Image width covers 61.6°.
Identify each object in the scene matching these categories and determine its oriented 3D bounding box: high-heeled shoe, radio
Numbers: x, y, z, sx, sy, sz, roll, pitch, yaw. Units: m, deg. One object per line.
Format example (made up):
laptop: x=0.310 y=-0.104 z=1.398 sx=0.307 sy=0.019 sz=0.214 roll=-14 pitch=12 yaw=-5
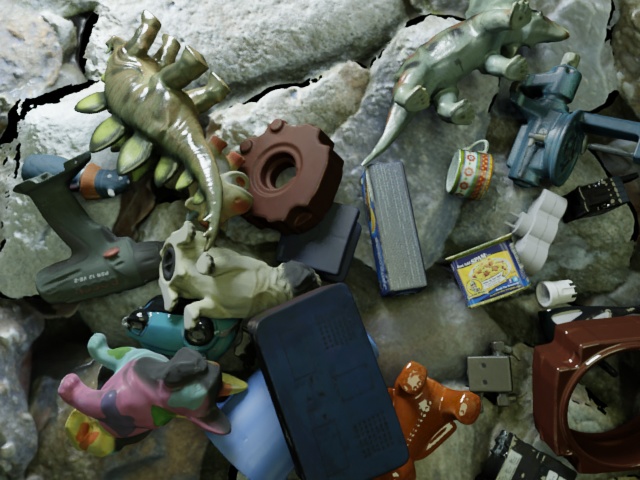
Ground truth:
high-heeled shoe: x=0.454 y=0.092 z=0.816 sx=0.249 sy=0.086 sz=0.145 roll=-43 pitch=80 yaw=-10
radio: x=0.006 y=0.178 z=0.652 sx=0.131 sy=0.073 sz=0.229 roll=-19 pitch=86 yaw=-17

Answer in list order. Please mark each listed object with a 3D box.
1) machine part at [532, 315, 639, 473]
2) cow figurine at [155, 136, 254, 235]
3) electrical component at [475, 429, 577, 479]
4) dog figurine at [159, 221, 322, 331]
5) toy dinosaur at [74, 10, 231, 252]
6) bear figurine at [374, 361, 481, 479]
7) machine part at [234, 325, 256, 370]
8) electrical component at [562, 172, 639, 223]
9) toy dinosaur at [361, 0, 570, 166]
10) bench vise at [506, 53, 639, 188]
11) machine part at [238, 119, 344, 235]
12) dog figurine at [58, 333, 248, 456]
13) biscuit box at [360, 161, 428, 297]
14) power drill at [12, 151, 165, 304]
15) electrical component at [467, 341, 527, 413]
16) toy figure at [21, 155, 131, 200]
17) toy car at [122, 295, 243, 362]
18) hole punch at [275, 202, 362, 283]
machine part: x=0.408 y=0.214 z=0.745 sx=0.201 sy=0.087 sz=0.201 roll=-5 pitch=101 yaw=0
cow figurine: x=-0.171 y=-0.086 z=0.778 sx=0.195 sy=0.085 sz=0.127 roll=28 pitch=84 yaw=36
electrical component: x=0.295 y=0.354 z=0.761 sx=0.134 sy=0.058 sz=0.115 roll=33 pitch=80 yaw=3
dog figurine: x=-0.109 y=0.049 z=0.742 sx=0.173 sy=0.190 sz=0.121 roll=47 pitch=121 yaw=42
toy dinosaur: x=-0.224 y=-0.175 z=0.751 sx=0.198 sy=0.105 sz=0.472 roll=-46 pitch=54 yaw=4
bear figurine: x=0.115 y=0.277 z=0.732 sx=0.120 sy=0.132 sz=0.196 roll=31 pitch=72 yaw=5
machine part: x=-0.077 y=0.119 z=0.783 sx=0.039 sy=0.084 sz=0.139 roll=22 pitch=64 yaw=24
electrical component: x=0.450 y=-0.069 z=0.854 sx=0.119 sy=0.075 sz=0.047 roll=-13 pitch=79 yaw=-9
toy dinosaur: x=0.204 y=-0.275 z=0.855 sx=0.405 sy=0.192 sz=0.131 roll=-31 pitch=118 yaw=4
bench vise: x=0.405 y=-0.172 z=0.827 sx=0.241 sy=0.128 sz=0.223 roll=23 pitch=84 yaw=35
machine part: x=-0.053 y=-0.094 z=0.797 sx=0.179 sy=0.056 sz=0.179 roll=-10 pitch=66 yaw=23
dog figurine: x=-0.207 y=0.210 z=0.689 sx=0.219 sy=0.108 sz=0.191 roll=9 pitch=121 yaw=8
biscuit box: x=0.111 y=-0.015 z=0.826 sx=0.063 sy=0.059 sz=0.202 roll=-8 pitch=78 yaw=-7
power drill: x=-0.313 y=-0.020 z=0.767 sx=0.232 sy=0.086 sz=0.207 roll=-24 pitch=113 yaw=-2
electrical component: x=0.261 y=0.202 z=0.800 sx=0.078 sy=0.045 sz=0.102 roll=-13 pitch=75 yaw=22
toy figure: x=-0.364 y=-0.094 z=0.813 sx=0.154 sy=0.058 sz=0.064 roll=11 pitch=86 yaw=-6
toy car: x=-0.190 y=0.139 z=0.755 sx=0.162 sy=0.109 sz=0.102 roll=2 pitch=102 yaw=5
hole punch: x=-0.002 y=-0.002 z=0.803 sx=0.116 sy=0.092 sz=0.142 roll=17 pitch=81 yaw=4
